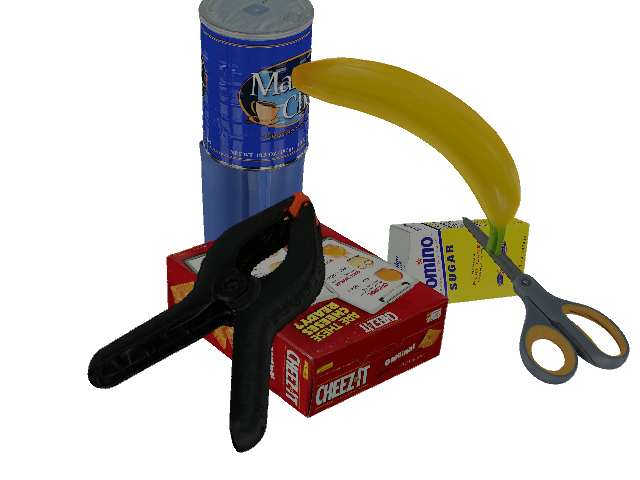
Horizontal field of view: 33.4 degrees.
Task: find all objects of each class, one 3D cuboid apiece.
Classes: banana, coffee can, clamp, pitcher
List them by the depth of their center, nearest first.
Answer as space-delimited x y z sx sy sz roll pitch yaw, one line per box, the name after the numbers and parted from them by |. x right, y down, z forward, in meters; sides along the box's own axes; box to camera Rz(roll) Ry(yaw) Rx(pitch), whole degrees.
-0.043 0.045 0.629 0.120 0.171 0.039 30 -24 28 | clamp
0.072 -0.074 0.742 0.198 0.070 0.037 41 8 -4 | banana
-0.060 -0.150 0.987 0.103 0.140 0.103 2 37 -2 | coffee can
-0.086 -0.007 1.340 0.145 0.243 0.148 11 16 36 | pitcher

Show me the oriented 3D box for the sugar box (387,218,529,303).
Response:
0.161 0.024 1.246 0.175 0.093 0.048 -6 16 -32 | sugar box

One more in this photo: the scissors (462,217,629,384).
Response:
0.168 0.053 0.913 0.096 0.016 0.202 -34 54 -29 | scissors

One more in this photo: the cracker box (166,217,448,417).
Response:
-0.017 0.060 0.985 0.163 0.072 0.214 -20 36 -36 | cracker box
